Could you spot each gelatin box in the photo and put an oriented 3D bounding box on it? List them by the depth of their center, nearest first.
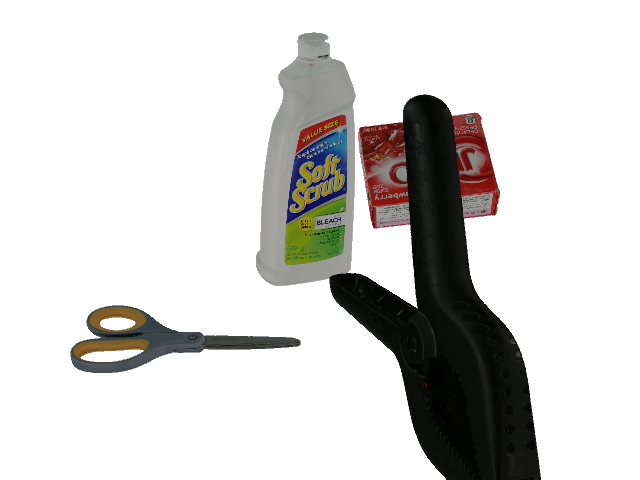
[{"bbox_3d":[0.075,-0.050,0.746,0.089,0.073,0.030,-7,-36,0],"label":"gelatin box"}]

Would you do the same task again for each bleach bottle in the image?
[{"bbox_3d":[-0.016,-0.082,1.072,0.102,0.251,0.068,-9,28,-17],"label":"bleach bottle"}]

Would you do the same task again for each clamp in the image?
[{"bbox_3d":[0.063,0.041,0.544,0.036,0.165,0.210,-5,46,-21],"label":"clamp"}]

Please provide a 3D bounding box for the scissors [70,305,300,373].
[{"bbox_3d":[-0.127,0.083,0.974,0.201,0.016,0.096,-8,34,-16],"label":"scissors"}]
